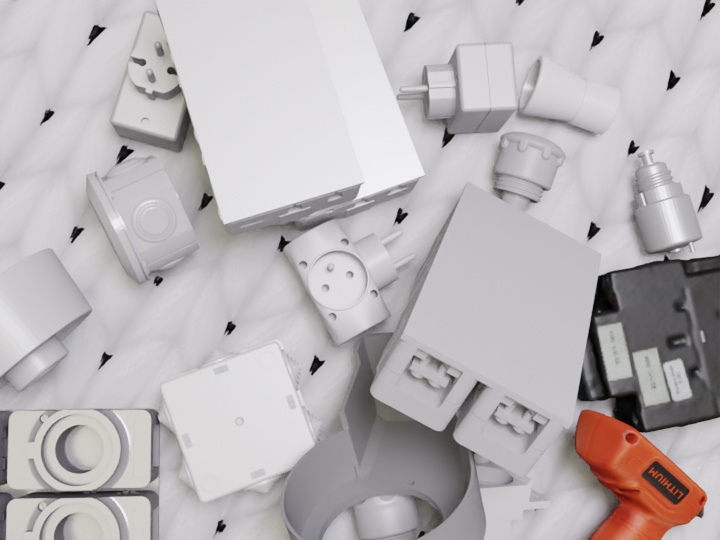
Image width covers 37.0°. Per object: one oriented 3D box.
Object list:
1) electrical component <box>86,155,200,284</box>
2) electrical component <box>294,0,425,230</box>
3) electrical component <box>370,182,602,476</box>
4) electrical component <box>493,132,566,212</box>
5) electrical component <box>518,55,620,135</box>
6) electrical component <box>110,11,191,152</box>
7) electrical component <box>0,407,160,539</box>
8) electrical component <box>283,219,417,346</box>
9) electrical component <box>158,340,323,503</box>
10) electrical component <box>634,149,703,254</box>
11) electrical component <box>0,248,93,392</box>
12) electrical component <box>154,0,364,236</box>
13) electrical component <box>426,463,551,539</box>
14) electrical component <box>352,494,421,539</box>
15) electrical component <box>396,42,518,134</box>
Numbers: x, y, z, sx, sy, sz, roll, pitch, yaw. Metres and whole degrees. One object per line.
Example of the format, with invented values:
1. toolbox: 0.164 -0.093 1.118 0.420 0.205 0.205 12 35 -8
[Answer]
1. electrical component: -0.146 -0.035 0.717 0.051 0.080 0.080 -27 86 -12
2. electrical component: -0.026 -0.114 0.742 0.089 0.061 0.150 -20 85 -6
3. electrical component: 0.083 0.033 0.681 0.105 0.186 0.060 28 125 0
4. electrical component: 0.114 -0.063 0.756 0.048 0.048 0.062 19 90 -2
5. electrical component: 0.152 -0.122 0.767 0.065 0.044 0.044 18 82 -6
6. electrical component: -0.136 -0.132 0.730 0.047 0.075 0.083 16 83 -2
7. electrical component: -0.228 0.144 0.699 0.186 0.060 0.105 0 83 -4
8. electrical component: 0.000 0.000 0.740 0.079 0.044 0.077 -29 86 -7
9. electrical component: -0.080 0.101 0.720 0.100 0.048 0.099 -20 85 -6
10. electrical component: 0.214 -0.047 0.762 0.040 0.040 0.078 -15 85 -6
11. electrical component: -0.222 0.043 0.691 0.108 0.108 0.060 -40 93 -7
12. electrical component: -0.063 -0.107 0.675 0.089 0.061 0.150 -17 85 -5
13. electrical component: 0.080 0.163 0.718 0.081 0.042 0.063 2 101 -27
14. electrical component: 0.020 0.174 0.722 0.043 0.043 0.062 -12 86 -5
15. electrical component: 0.064 -0.125 0.748 0.077 0.065 0.047 -4 84 -4
